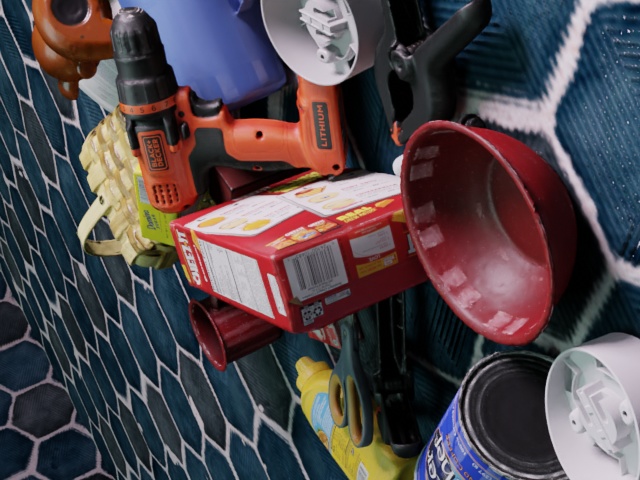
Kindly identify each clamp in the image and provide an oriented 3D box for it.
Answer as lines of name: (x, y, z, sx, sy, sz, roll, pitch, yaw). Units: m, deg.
clamp: (0.063, -0.141, 0.748, 0.120, 0.039, 0.172, 61, 158, 26)
clamp: (0.066, 0.136, 0.937, 0.210, 0.036, 0.164, 86, -179, -60)

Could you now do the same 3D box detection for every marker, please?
marker: (0.087, -0.069, 0.789, 0.020, 0.020, 0.121, 66, 157, 2)

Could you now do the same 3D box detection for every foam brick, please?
foam brick: (-0.065, -0.060, 1.053, 0.053, 0.078, 0.051, 52, 154, 35)

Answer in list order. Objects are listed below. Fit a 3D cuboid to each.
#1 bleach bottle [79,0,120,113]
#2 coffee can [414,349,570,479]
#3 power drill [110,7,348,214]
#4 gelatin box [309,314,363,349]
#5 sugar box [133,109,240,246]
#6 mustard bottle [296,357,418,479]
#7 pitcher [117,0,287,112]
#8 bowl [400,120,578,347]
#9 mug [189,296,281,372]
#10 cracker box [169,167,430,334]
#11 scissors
bleach bottle: (-0.215, -0.226, 1.231, 0.102, 0.068, 0.251, 39, 155, -15)
coffee can: (0.135, 0.159, 0.793, 0.103, 0.102, 0.140, 56, 155, 24)
power drill: (-0.075, -0.114, 0.896, 0.057, 0.188, 0.184, -79, -18, -57)
gelatin box: (0.003, 0.062, 1.079, 0.073, 0.030, 0.089, 13, 122, 63)
sugar box: (-0.128, -0.089, 1.057, 0.048, 0.176, 0.093, 13, 138, 8)
mustard bottle: (0.031, 0.191, 1.103, 0.192, 0.058, 0.096, 49, 147, 36)
pitcher: (-0.116, -0.232, 0.955, 0.149, 0.145, 0.243, -122, 8, -82)
bowl: (0.122, -0.012, 0.720, 0.162, 0.055, 0.162, 48, 151, 37)
mug: (-0.100, 0.089, 1.262, 0.093, 0.081, 0.117, 44, 148, 43)
cracker box: (-0.006, 0.001, 0.871, 0.214, 0.164, 0.072, 15, 123, 61)
scissors: (0.023, 0.099, 1.030, 0.096, 0.016, 0.202, 151, 113, -67)
